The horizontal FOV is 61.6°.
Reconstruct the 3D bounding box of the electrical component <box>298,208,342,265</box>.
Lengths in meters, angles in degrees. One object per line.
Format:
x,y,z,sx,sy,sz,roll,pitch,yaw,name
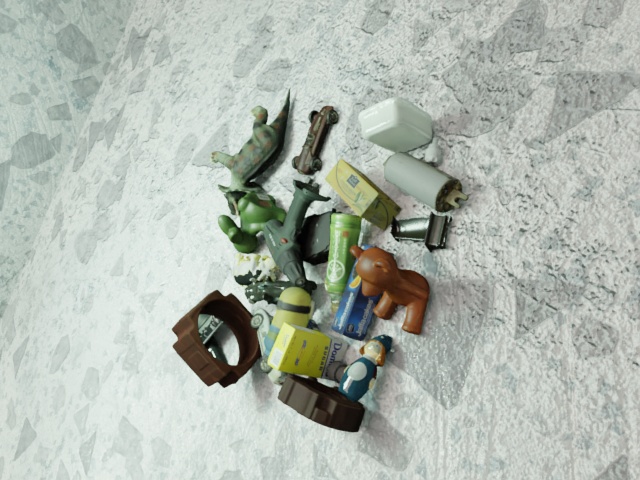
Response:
-0.003,-0.004,1.310,0.134,0.058,0.115,-22,56,35,electrical component

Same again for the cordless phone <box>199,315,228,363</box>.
-0.278,0.270,1.452,0.146,0.088,0.184,-48,58,17,cordless phone

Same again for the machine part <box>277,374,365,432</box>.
0.004,0.325,1.082,0.180,0.179,0.056,17,83,46,machine part

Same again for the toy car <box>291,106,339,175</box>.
-0.016,-0.271,1.443,0.089,0.053,0.202,15,84,49,toy car

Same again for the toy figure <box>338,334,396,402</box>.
0.097,0.249,1.078,0.064,0.057,0.154,34,70,6,toy figure

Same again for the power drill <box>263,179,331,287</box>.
-0.050,-0.026,1.266,0.232,0.086,0.207,46,120,54,power drill

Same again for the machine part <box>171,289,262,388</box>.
-0.244,0.239,1.307,0.087,0.201,0.201,-38,5,35,machine part

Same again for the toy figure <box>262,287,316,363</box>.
-0.072,0.192,1.186,0.082,0.089,0.180,22,81,44,toy figure

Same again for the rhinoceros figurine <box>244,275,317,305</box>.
-0.097,0.130,1.303,0.190,0.112,0.073,-5,71,34,rhinoceros figurine

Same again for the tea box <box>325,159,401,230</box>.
0.096,-0.105,1.231,0.068,0.098,0.170,-51,44,13,tea box

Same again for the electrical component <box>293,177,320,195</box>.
-0.041,-0.118,1.420,0.094,0.021,0.063,-56,45,9,electrical component

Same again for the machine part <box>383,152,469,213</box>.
0.215,-0.125,1.140,0.243,0.079,0.079,39,101,44,machine part

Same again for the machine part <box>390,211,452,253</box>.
0.209,-0.019,1.129,0.139,0.039,0.084,7,82,43,machine part

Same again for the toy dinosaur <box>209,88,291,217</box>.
-0.177,-0.252,1.549,0.404,0.131,0.192,-51,58,9,toy dinosaur

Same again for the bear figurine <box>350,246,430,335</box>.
0.130,0.094,1.041,0.120,0.195,0.132,23,90,43,bear figurine

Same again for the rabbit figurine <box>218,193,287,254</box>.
-0.189,-0.030,1.450,0.121,0.159,0.170,44,119,35,rabbit figurine

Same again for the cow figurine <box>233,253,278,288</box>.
-0.167,0.085,1.419,0.167,0.068,0.098,2,79,48,cow figurine

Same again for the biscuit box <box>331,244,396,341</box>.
0.092,0.112,1.155,0.063,0.059,0.202,9,78,66,biscuit box

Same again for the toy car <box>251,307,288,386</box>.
-0.116,0.252,1.289,0.056,0.073,0.202,-27,54,12,toy car
